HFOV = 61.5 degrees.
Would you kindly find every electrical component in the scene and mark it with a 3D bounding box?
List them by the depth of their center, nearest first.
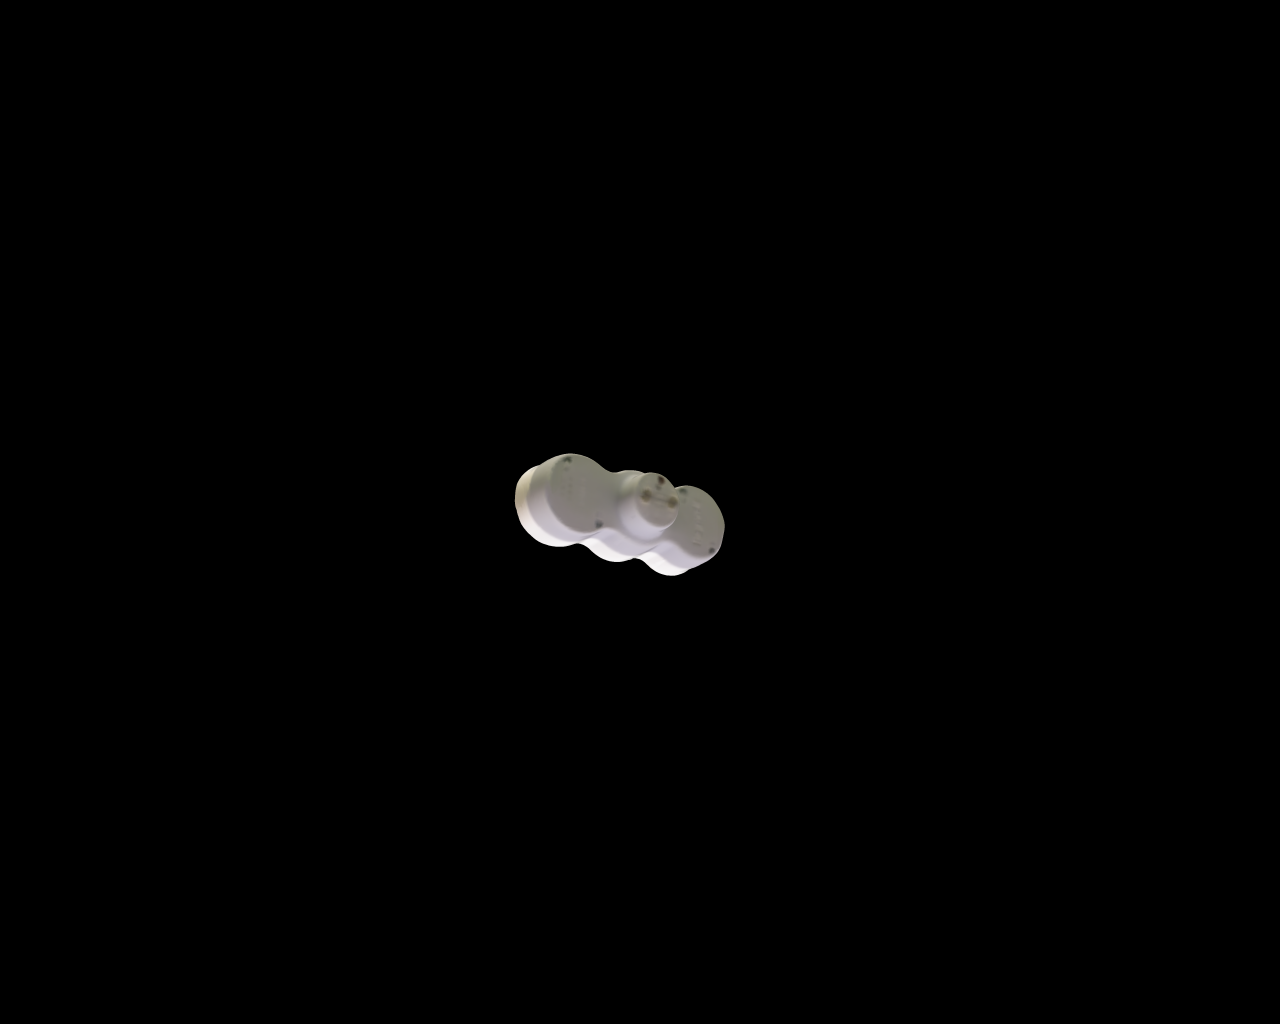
[{"bbox_3d":[0.001,-0.003,0.650,0.138,0.052,0.073,16,-27,-34],"label":"electrical component"}]
